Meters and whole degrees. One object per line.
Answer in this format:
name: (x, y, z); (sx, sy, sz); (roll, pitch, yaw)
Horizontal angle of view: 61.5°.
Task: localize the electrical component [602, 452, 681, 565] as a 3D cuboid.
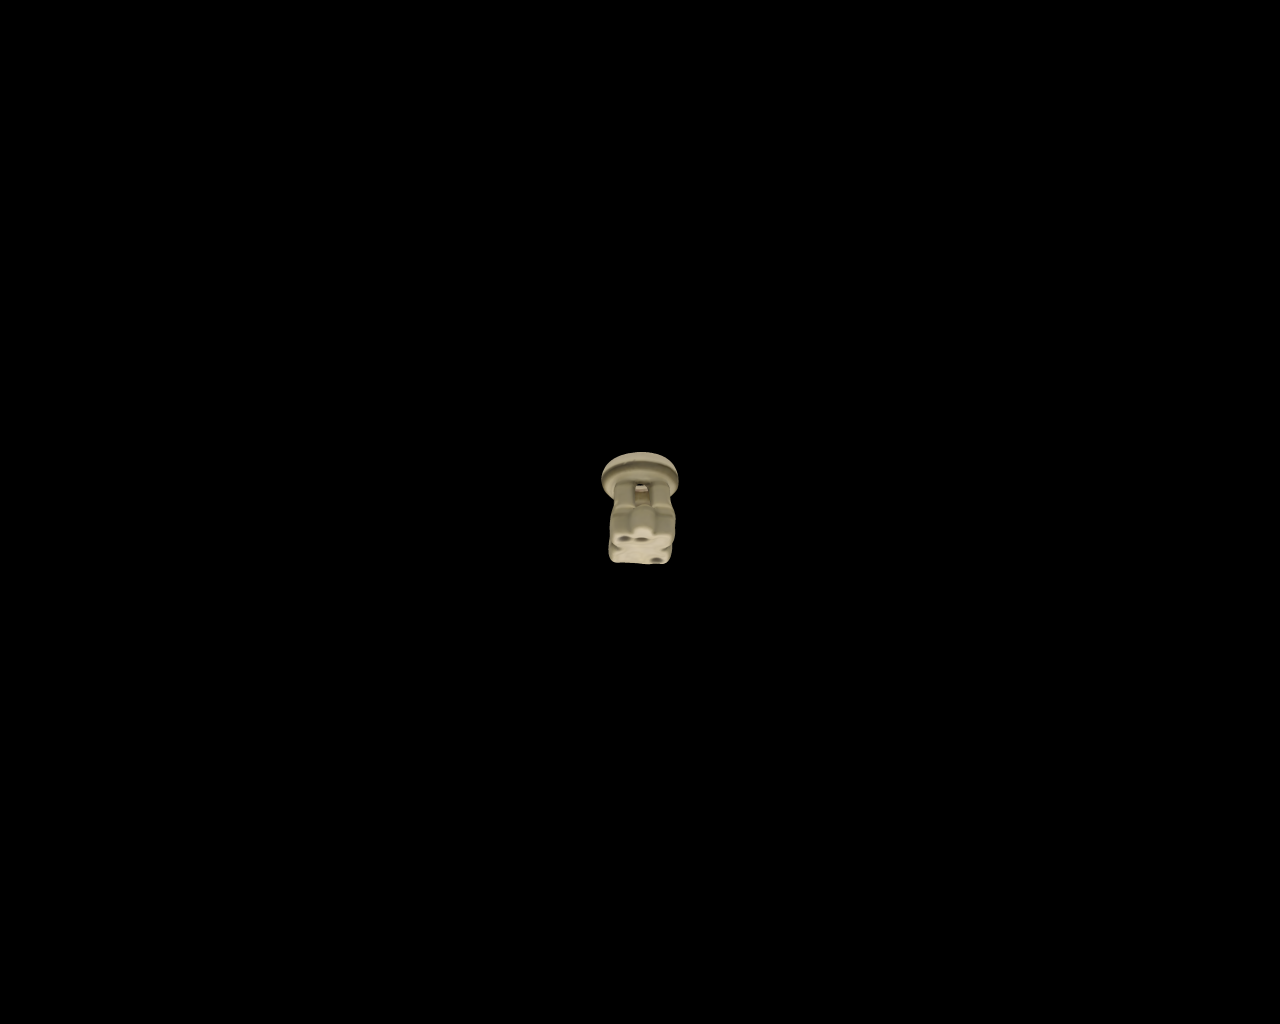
electrical component: (0.001, -0.003, 0.650); (0.048, 0.055, 0.066); (2, -27, -3)
